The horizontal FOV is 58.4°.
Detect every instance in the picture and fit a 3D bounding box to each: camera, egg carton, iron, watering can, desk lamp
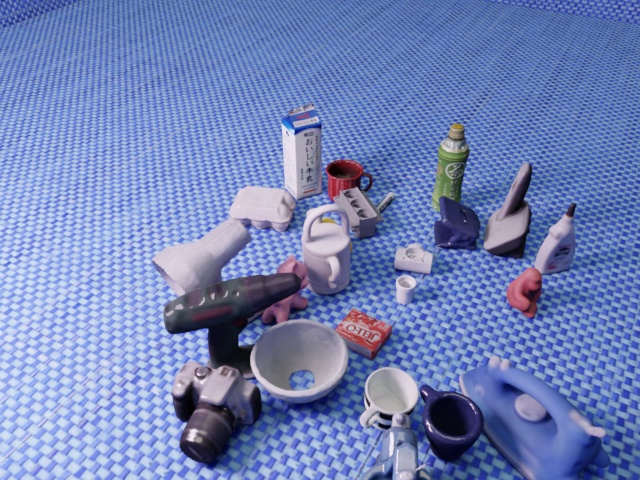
[{"bbox_3d":[-0.181,0.272,0.914,0.143,0.101,0.137,12,41,15],"label":"camera"},{"bbox_3d":[-0.134,-0.074,1.356,0.150,0.069,0.107,5,40,7],"label":"egg carton"},{"bbox_3d":[0.323,0.259,0.894,0.119,0.141,0.257,-26,46,-27],"label":"iron"},{"bbox_3d":[0.009,0.005,1.162,0.101,0.194,0.172,-26,46,-27],"label":"watering can"},{"bbox_3d":[-0.194,0.070,1.069,0.204,0.214,0.117,-32,49,-32],"label":"desk lamp"}]

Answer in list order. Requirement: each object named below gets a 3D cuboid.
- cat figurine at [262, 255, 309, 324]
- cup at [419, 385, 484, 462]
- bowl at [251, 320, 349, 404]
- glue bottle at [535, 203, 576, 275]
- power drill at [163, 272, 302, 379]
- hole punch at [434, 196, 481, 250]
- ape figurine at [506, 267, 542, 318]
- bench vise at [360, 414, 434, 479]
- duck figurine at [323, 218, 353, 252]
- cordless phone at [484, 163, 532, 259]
[{"bbox_3d":[-0.064,0.093,1.116,0.067,0.118,0.128,16,43,20],"label":"cat figurine"},{"bbox_3d":[0.192,0.290,0.893,0.092,0.095,0.117,-23,45,-25],"label":"cup"},{"bbox_3d":[-0.034,0.222,0.993,0.167,0.075,0.167,0,40,0],"label":"bowl"},{"bbox_3d":[0.500,-0.005,1.186,0.078,0.173,0.037,-13,41,-15],"label":"glue bottle"},{"bbox_3d":[-0.142,0.147,0.980,0.230,0.209,0.075,-8,40,-8],"label":"power drill"},{"bbox_3d":[0.313,-0.042,1.296,0.101,0.091,0.108,3,40,4],"label":"hole punch"},{"bbox_3d":[0.411,0.095,1.130,0.078,0.092,0.076,-22,44,-23],"label":"ape figurine"},{"bbox_3d":[0.096,0.315,0.767,0.121,0.220,0.207,-7,40,-8],"label":"bench vise"},{"bbox_3d":[0.022,-0.008,1.261,0.104,0.086,0.078,16,43,19],"label":"duck figurine"},{"bbox_3d":[0.420,-0.066,1.251,0.094,0.185,0.148,10,41,12],"label":"cordless phone"}]
